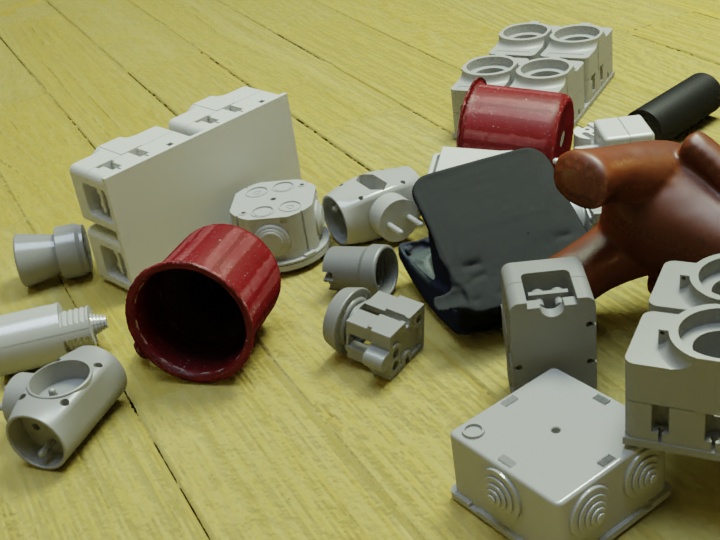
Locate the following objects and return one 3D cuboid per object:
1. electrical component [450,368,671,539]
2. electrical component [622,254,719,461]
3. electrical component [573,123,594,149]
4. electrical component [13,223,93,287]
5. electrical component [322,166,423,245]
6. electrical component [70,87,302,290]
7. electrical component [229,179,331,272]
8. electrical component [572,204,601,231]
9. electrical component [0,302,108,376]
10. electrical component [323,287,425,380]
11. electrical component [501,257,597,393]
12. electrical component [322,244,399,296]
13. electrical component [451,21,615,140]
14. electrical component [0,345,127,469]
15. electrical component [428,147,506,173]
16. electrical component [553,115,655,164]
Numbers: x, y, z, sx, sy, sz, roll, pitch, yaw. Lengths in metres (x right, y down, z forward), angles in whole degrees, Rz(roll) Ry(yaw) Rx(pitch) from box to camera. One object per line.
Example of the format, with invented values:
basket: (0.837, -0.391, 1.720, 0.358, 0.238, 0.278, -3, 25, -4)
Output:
electrical component: (0.108, 0.105, 0.588, 0.100, 0.048, 0.100, -27, 35, -28)
electrical component: (0.238, 0.049, 0.540, 0.186, 0.060, 0.105, 7, 33, 25)
electrical component: (0.200, -0.097, 0.915, 0.040, 0.046, 0.040, -6, 30, 4)
electrical component: (-0.253, -0.013, 0.886, 0.055, 0.045, 0.045, -11, 30, -6)
electrical component: (0.021, -0.047, 0.877, 0.077, 0.043, 0.079, -22, 33, -22)
electrical component: (-0.140, -0.071, 0.897, 0.060, 0.105, 0.186, 21, 41, 40)
electrical component: (-0.066, -0.036, 0.872, 0.080, 0.051, 0.080, -6, 30, 4)
electrical component: (0.178, -0.039, 0.824, 0.055, 0.048, 0.066, -4, 30, -8)
electrical component: (-0.224, 0.047, 0.778, 0.081, 0.043, 0.043, -13, 30, -8)
electrical component: (0.009, 0.040, 0.731, 0.055, 0.048, 0.066, 20, 40, 28)
electrical component: (0.114, 0.042, 0.655, 0.050, 0.089, 0.055, -6, 30, 4)
electrical component: (0.000, 0.000, 0.807, 0.046, 0.040, 0.040, 4, 32, 29)
electrical component: (0.175, -0.191, 1.069, 0.105, 0.060, 0.186, 9, 34, 27)
electrical component: (-0.206, 0.087, 0.704, 0.079, 0.044, 0.077, 4, 32, 20)
electrical component: (0.103, -0.063, 0.866, 0.096, 0.061, 0.061, -1, 31, 13)
electrical component: (0.195, -0.083, 0.870, 0.077, 0.065, 0.047, -6, 27, 3)
